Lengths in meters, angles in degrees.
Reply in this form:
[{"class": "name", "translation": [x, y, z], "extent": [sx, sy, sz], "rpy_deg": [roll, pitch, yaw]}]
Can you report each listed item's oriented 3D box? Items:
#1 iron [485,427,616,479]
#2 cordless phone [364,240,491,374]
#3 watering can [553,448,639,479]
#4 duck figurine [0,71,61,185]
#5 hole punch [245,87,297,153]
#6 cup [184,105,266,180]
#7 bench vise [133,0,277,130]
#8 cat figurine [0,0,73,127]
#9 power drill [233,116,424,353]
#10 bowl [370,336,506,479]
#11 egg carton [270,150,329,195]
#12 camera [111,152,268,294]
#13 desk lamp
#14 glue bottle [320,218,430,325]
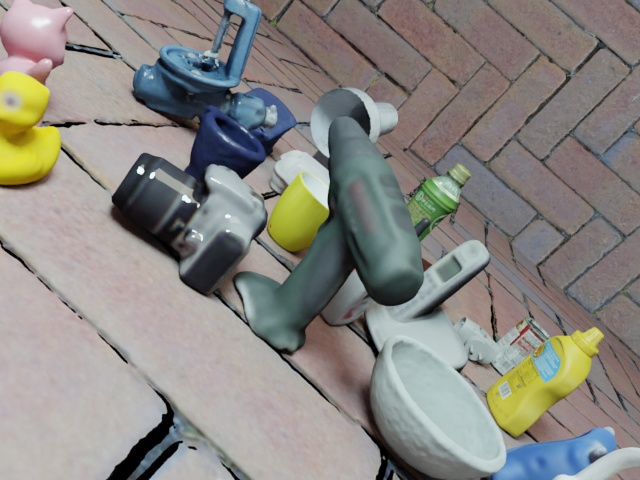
[{"class": "iron", "translation": [0.302, 0.271, 0.690], "extent": [0.118, 0.141, 0.259], "rpy_deg": [51, 21, 26]}, {"class": "cordless phone", "translation": [0.151, 0.090, 0.721], "extent": [0.094, 0.185, 0.147], "rpy_deg": [29, 22, -33]}, {"class": "watering can", "translation": [0.236, 0.260, 0.500], "extent": [0.173, 0.194, 0.100], "rpy_deg": [27, 24, -38]}, {"class": "duck figurine", "translation": [-0.259, -0.100, 0.482], "extent": [0.077, 0.086, 0.105], "rpy_deg": [48, 20, 18]}, {"class": "hole punch", "translation": [-0.109, -0.213, 1.022], "extent": [0.108, 0.091, 0.101], "rpy_deg": [43, 19, 4]}, {"class": "cup", "translation": [-0.137, -0.109, 0.731], "extent": [0.092, 0.095, 0.117], "rpy_deg": [14, 33, -54]}, {"class": "bench vise", "translation": [-0.140, -0.257, 0.856], "extent": [0.208, 0.219, 0.121], "rpy_deg": [19, 29, -49]}, {"class": "cat figurine", "translation": [-0.284, -0.181, 0.564], "extent": [0.067, 0.117, 0.127], "rpy_deg": [24, 26, -42]}, {"class": "power drill", "translation": [0.005, 0.002, 0.591], "extent": [0.076, 0.208, 0.229], "rpy_deg": [25, 25, -41]}, {"class": "bowl", "translation": [0.108, 0.185, 0.598], "extent": [0.168, 0.074, 0.167], "rpy_deg": [37, 19, -15]}, {"class": "egg carton", "translation": [-0.013, -0.086, 0.964], "extent": [0.150, 0.069, 0.107], "rpy_deg": [38, 19, -11]}, {"class": "camera", "translation": [-0.129, -0.040, 0.586], "extent": [0.137, 0.100, 0.143], "rpy_deg": [35, 20, -20]}, {"class": "desk lamp", "translation": [0.044, -0.168, 1.033], "extent": [0.118, 0.213, 0.204], "rpy_deg": [47, 19, 14]}, {"class": "glue bottle", "translation": [0.073, 0.036, 0.706], "extent": [0.037, 0.173, 0.078], "rpy_deg": [48, 19, 18]}]
